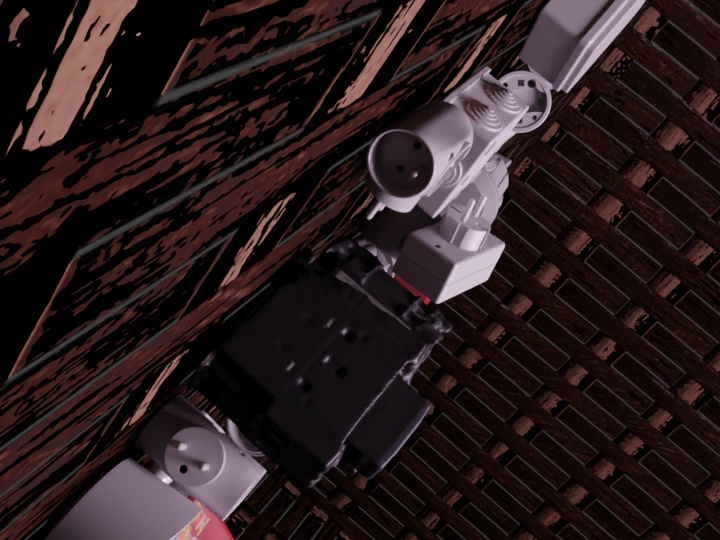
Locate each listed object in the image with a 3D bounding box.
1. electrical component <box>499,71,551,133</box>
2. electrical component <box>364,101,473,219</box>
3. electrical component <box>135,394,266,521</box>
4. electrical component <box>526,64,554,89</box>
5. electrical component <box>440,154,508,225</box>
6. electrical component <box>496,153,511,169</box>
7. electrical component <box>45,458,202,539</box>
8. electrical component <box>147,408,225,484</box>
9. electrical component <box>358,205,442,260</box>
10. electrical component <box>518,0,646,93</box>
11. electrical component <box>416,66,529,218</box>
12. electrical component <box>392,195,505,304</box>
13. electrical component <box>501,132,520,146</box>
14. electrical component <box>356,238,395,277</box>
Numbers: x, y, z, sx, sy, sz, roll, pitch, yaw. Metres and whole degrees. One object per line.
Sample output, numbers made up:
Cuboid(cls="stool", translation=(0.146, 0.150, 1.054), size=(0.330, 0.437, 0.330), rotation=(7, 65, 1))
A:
Cuboid(cls="electrical component", translation=(0.147, -0.154, 0.988), size=(0.055, 0.055, 0.047), rotation=(-50, 179, 9))
Cuboid(cls="electrical component", translation=(0.029, -0.063, 0.675), size=(0.079, 0.044, 0.077), rotation=(-52, 174, 30))
Cuboid(cls="electrical component", translation=(-0.104, 0.119, 0.688), size=(0.043, 0.077, 0.079), rotation=(-49, 175, -9))
Cuboid(cls="electrical component", translation=(0.177, -0.195, 0.997), size=(0.043, 0.043, 0.081), rotation=(-50, 175, 6))
Cuboid(cls="electrical component", translation=(0.085, -0.071, 0.924), size=(0.080, 0.080, 0.051), rotation=(-54, 179, 40))
Cuboid(cls="electrical component", translation=(0.108, -0.103, 1.016), size=(0.045, 0.055, 0.045), rotation=(-49, 175, -6))
Cuboid(cls="electrical component", translation=(-0.155, 0.167, 0.671), size=(0.099, 0.064, 0.099), rotation=(-49, 175, -6))
Cuboid(cls="electrical component", translation=(-0.127, 0.129, 0.756), size=(0.062, 0.043, 0.043), rotation=(-46, 174, -26))
Cuboid(cls="electrical component", translation=(0.034, -0.037, 0.869), size=(0.047, 0.055, 0.055), rotation=(-54, 175, 9))
Cuboid(cls="electrical component", translation=(0.193, -0.217, 0.896), size=(0.108, 0.056, 0.108), rotation=(-49, 175, -9))
Cuboid(cls="electrical component", translation=(0.075, -0.095, 0.811), size=(0.099, 0.048, 0.100), rotation=(-53, 174, 38))
Cuboid(cls="electrical component", translation=(0.077, -0.025, 0.834), size=(0.083, 0.047, 0.075), rotation=(-21, 141, -53))
Cuboid(cls="electrical component", translation=(0.137, -0.144, 1.069), size=(0.046, 0.040, 0.040), rotation=(-43, 175, -5))
Cuboid(cls="electrical component", translation=(0.000, 0.000, 0.898), size=(0.066, 0.048, 0.055), rotation=(-52, 167, 28))
